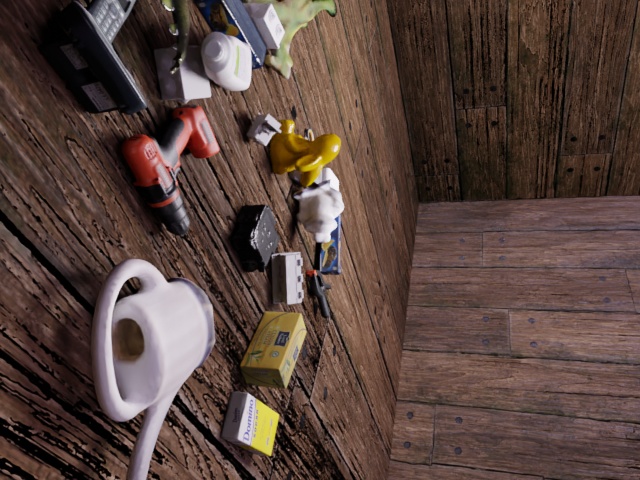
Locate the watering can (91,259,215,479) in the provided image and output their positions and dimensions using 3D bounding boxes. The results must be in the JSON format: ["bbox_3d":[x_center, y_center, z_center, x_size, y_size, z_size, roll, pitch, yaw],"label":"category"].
[{"bbox_3d":[-0.240,0.192,0.747,0.104,0.346,0.226,-2,7,18],"label":"watering can"}]

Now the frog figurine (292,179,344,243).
[{"bbox_3d":[0.004,-0.072,1.429,0.138,0.160,0.122,-18,-4,-11],"label":"frog figurine"}]

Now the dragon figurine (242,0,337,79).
[{"bbox_3d":[-0.079,-0.582,1.195,0.123,0.400,0.246,27,45,32],"label":"dragon figurine"}]
